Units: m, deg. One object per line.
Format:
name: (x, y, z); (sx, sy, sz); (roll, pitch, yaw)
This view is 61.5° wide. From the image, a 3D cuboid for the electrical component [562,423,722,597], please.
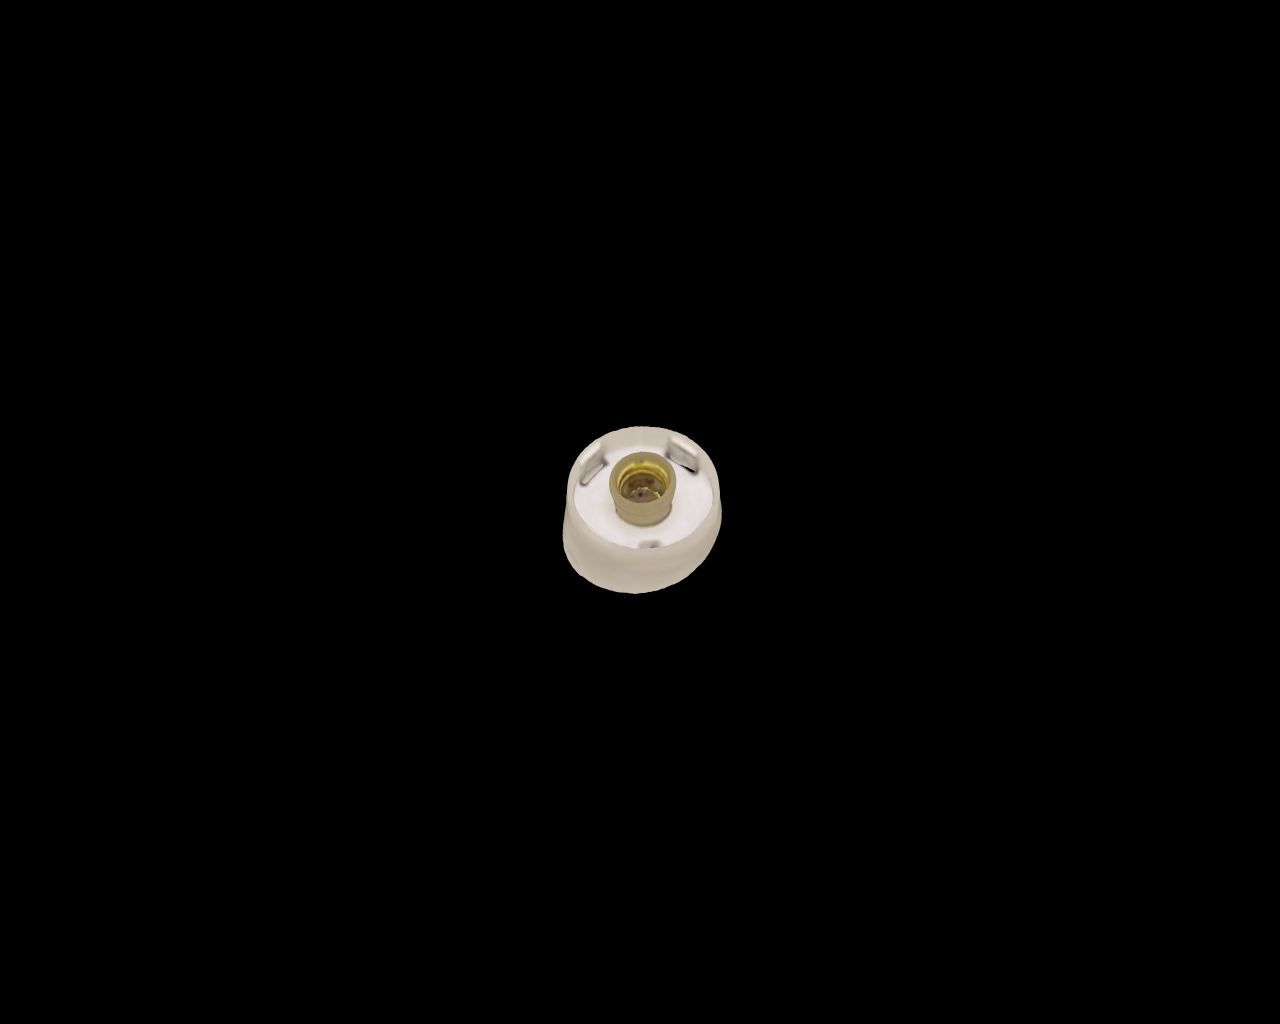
electrical component: (0.001, -0.003, 0.650); (0.099, 0.099, 0.064); (0, -34, 0)
